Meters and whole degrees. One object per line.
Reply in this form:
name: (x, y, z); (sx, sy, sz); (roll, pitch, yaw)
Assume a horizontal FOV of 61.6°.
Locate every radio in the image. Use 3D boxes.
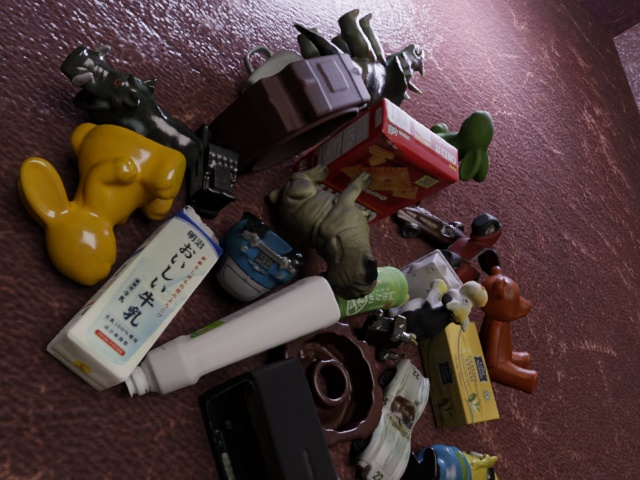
radio: (-0.051, 0.258, 0.598); (0.073, 0.131, 0.229); (-5, 73, -44)

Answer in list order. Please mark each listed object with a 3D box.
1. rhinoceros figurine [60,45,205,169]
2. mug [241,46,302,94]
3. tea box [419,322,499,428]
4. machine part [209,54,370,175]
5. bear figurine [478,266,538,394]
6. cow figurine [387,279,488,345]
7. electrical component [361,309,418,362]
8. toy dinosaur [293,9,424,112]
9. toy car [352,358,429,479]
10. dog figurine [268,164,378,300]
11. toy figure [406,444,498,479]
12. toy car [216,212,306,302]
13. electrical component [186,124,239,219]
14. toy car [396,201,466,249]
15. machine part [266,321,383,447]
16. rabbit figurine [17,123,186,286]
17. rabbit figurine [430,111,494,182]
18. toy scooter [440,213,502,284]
rhinoceros figurine: (-0.232, -0.152, 0.664); (0.190, 0.112, 0.073); (42, 48, -29)
mug: (-0.083, -0.266, 0.885); (0.109, 0.081, 0.107); (53, 51, -10)
tea box: (0.235, 0.229, 0.924); (0.098, 0.068, 0.169); (7, 64, -40)
machine part: (-0.042, -0.179, 0.786); (0.201, 0.201, 0.087); (-31, 95, -47)
bear figurine: (0.341, 0.156, 0.975); (0.120, 0.132, 0.195); (-41, 144, -76)
cow figurine: (0.183, 0.118, 0.862); (0.068, 0.167, 0.098); (52, 42, -17)
electrical component: (0.104, 0.149, 0.830); (0.078, 0.102, 0.045); (13, 54, -8)
toy dinosaur: (0.069, -0.297, 0.965); (0.192, 0.131, 0.405); (62, 34, -7)
toy car: (0.109, 0.268, 0.795); (0.073, 0.056, 0.202); (47, 44, -14)
dog figurine: (0.000, -0.005, 0.770); (0.191, 0.172, 0.121); (-80, 162, -44)
toy figure: (0.202, 0.360, 0.817); (0.180, 0.082, 0.089); (26, 72, -40)
toy car: (-0.084, 0.032, 0.701); (0.109, 0.162, 0.103); (39, 89, -11)
electrical component: (-0.150, -0.097, 0.738); (0.047, 0.075, 0.119); (17, 55, -35)
toy car: (0.228, -0.022, 1.064); (0.202, 0.053, 0.089); (30, 55, -30)
machine part: (0.006, 0.197, 0.739); (0.179, 0.056, 0.179); (21, 55, -33)
rabbit figurine: (-0.247, -0.040, 0.593); (0.162, 0.122, 0.173); (27, 71, -27)
rabbit figurine: (0.288, -0.193, 1.120); (0.121, 0.170, 0.159); (-7, 73, -44)
toy scooter: (0.289, 0.048, 1.031); (0.184, 0.075, 0.135); (-42, 124, -6)
